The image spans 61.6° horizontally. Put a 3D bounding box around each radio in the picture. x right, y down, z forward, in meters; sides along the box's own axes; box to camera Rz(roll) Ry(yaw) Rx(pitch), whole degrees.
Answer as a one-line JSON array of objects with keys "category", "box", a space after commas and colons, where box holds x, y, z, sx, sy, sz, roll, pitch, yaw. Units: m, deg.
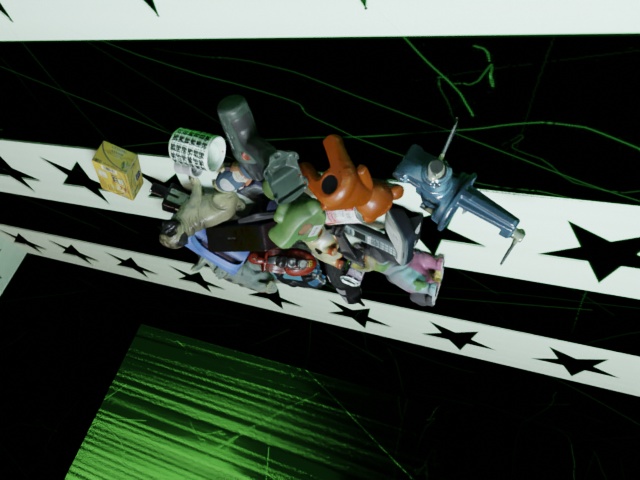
[{"category": "radio", "box": [-0.181, -0.016, 1.411, 0.230, 0.073, 0.131, 0, -168, 40]}]

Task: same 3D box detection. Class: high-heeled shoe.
[{"category": "high-heeled shoe", "box": [0.061, 0.108, 1.605, 0.248, 0.086, 0.145, 57, 171, -29]}]

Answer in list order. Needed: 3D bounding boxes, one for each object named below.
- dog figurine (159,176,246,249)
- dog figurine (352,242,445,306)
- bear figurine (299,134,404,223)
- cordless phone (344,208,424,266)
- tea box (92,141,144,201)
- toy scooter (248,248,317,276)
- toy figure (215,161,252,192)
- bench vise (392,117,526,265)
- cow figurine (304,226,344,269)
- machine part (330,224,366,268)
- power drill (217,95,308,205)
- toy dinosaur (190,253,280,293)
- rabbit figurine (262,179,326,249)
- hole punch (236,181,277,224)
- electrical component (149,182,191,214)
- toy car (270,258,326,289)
[{"category": "dog figurine", "box": [-0.300, -0.048, 1.369, 0.173, 0.190, 0.121, 11, 155, 17]}, {"category": "dog figurine", "box": [0.195, 0.073, 1.340, 0.219, 0.108, 0.191, 18, 160, 17]}, {"category": "bear figurine", "box": [0.068, -0.111, 1.059, 0.120, 0.132, 0.195, -43, 154, 28]}, {"category": "cordless phone", "box": [0.131, -0.026, 1.204, 0.184, 0.089, 0.146, 21, 158, 16]}, {"category": "tea box", "box": [-0.533, -0.180, 1.425, 0.098, 0.068, 0.169, 24, 158, -5]}, {"category": "toy scooter", "box": [-0.103, 0.054, 1.388, 0.184, 0.075, 0.135, 5, 180, 6]}, {"category": "toy figure", "box": [-0.185, -0.147, 1.226, 0.064, 0.058, 0.154, 14, 162, -35]}, {"category": "bench vise", "box": [0.248, -0.072, 0.926, 0.241, 0.129, 0.223, 34, 168, 14]}, {"category": "cow figurine", "box": [-0.003, -0.004, 1.352, 0.127, 0.085, 0.194, 20, 166, 22]}, {"category": "machine part", "box": [0.062, 0.011, 1.265, 0.084, 0.039, 0.138, 39, 166, 41]}, {"category": "power drill", "box": [-0.108, -0.156, 1.033, 0.207, 0.086, 0.231, 52, 169, 39]}, {"category": "toy dinosaur", "box": [-0.261, 0.100, 1.769, 0.404, 0.131, 0.192, 29, 168, -28]}, {"category": "rabbit figurine", "box": [-0.072, -0.090, 1.163, 0.170, 0.121, 0.159, 53, 142, 23]}, {"category": "hole punch", "box": [-0.133, -0.092, 1.287, 0.116, 0.092, 0.142, -6, 174, -35]}, {"category": "electrical component", "box": [-0.401, -0.112, 1.457, 0.119, 0.075, 0.047, 19, 157, -6]}, {"category": "toy car", "box": [-0.057, 0.080, 1.556, 0.162, 0.103, 0.109, 2, 157, 32]}]
